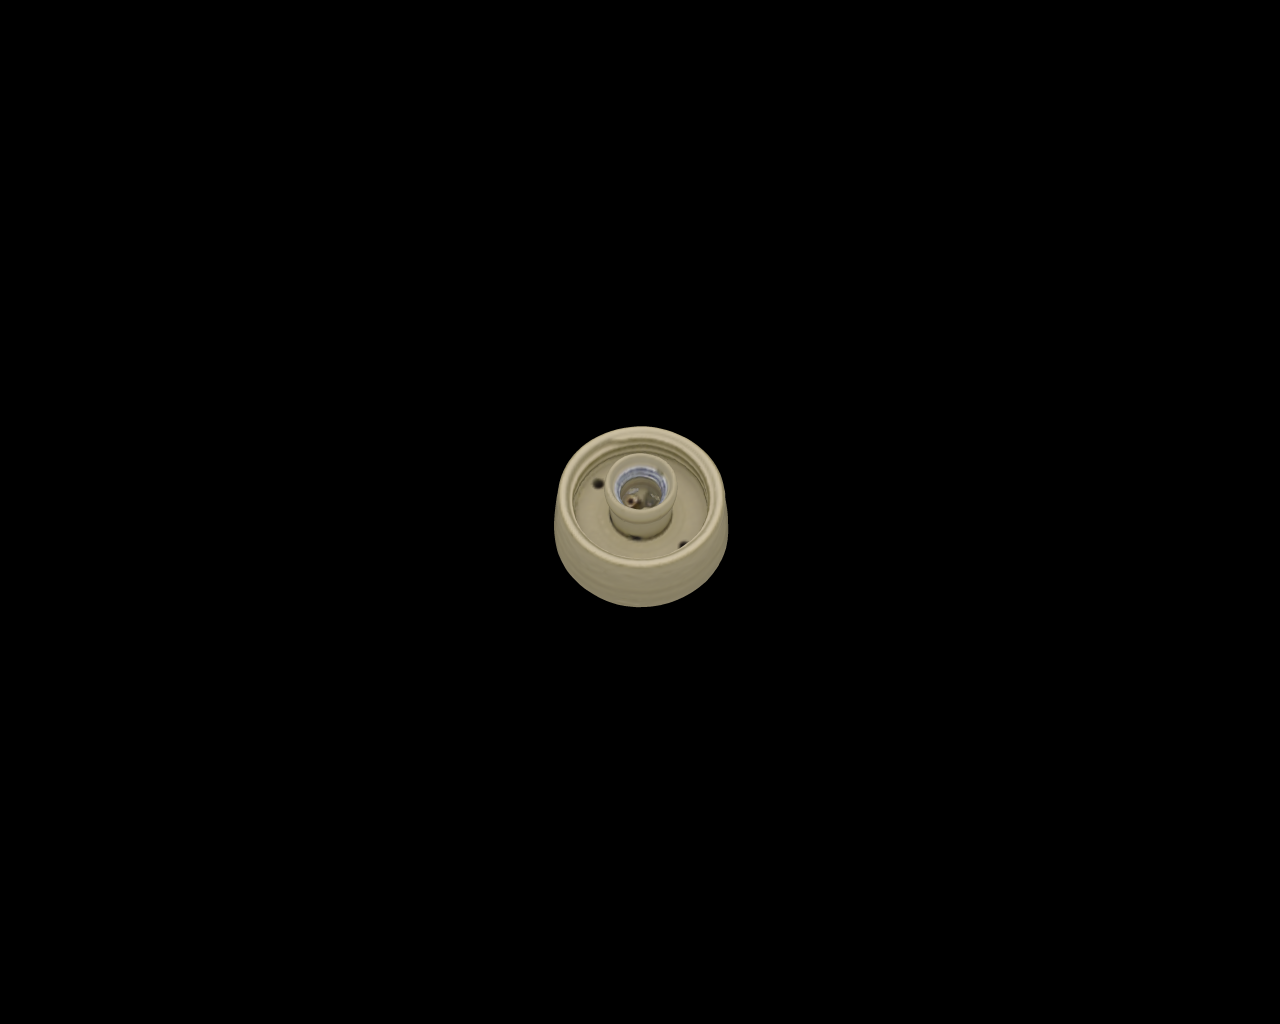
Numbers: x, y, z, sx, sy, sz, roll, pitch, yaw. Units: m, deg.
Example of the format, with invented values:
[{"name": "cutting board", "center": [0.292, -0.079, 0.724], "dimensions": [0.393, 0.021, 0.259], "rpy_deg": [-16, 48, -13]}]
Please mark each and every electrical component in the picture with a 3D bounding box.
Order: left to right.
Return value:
[{"name": "electrical component", "center": [0.001, -0.003, 0.650], "dimensions": [0.108, 0.108, 0.060], "rpy_deg": [0, -30, 0]}]
